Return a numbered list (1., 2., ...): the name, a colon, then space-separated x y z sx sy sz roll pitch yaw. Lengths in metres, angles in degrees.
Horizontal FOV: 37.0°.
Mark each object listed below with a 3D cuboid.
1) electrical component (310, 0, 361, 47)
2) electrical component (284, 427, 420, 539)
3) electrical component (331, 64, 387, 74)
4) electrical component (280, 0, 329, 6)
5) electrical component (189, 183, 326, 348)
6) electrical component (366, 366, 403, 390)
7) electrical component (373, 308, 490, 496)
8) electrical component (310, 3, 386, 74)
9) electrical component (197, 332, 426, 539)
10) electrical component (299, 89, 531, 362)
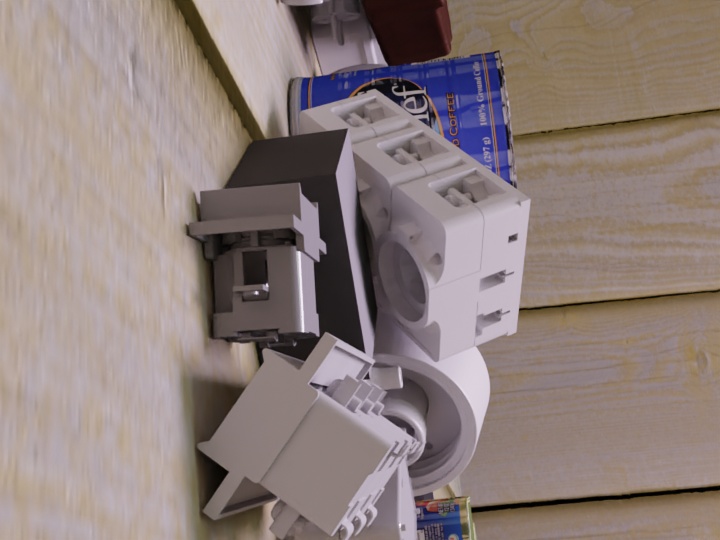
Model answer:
1. electrical component: -0.020 -0.207 0.806 0.083 0.047 0.075 -11 95 -79
2. electrical component: -0.003 0.127 0.557 0.096 0.061 0.061 -86 167 -62
3. electrical component: 0.006 -0.122 0.834 0.080 0.080 0.051 -89 175 -50
4. electrical component: -0.038 -0.201 0.708 0.040 0.040 0.046 -84 172 -64
5. electrical component: -0.040 0.000 0.452 0.081 0.042 0.063 39 48 -80
6. electrical component: -0.008 0.061 0.576 0.035 0.061 0.035 -7 90 -84
7. electrical component: 0.021 0.083 0.631 0.060 0.108 0.108 -71 154 -63
8. electrical component: -0.008 -0.220 0.906 0.078 0.057 0.113 73 12 -59
9. electrical component: -0.014 0.072 0.447 0.078 0.063 0.121 -55 169 -3
10. electrical component: 0.022 -0.028 0.612 0.150 0.062 0.089 43 -36 44
